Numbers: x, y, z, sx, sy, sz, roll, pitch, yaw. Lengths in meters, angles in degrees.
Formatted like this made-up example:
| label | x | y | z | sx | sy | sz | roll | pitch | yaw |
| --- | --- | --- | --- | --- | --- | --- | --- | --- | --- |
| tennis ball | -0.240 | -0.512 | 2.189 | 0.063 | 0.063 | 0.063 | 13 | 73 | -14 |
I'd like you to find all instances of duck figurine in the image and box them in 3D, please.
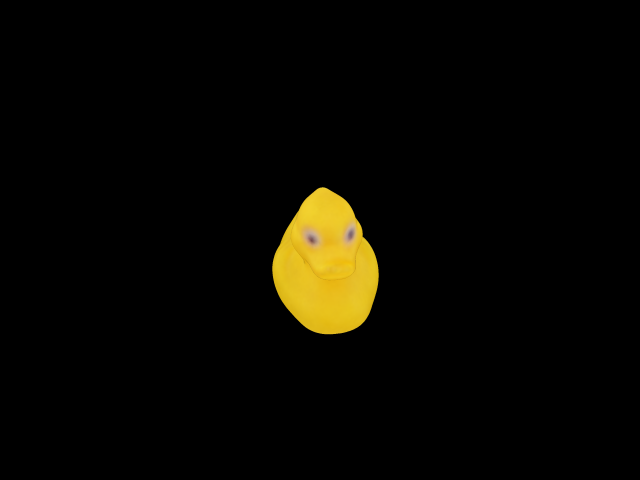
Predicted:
| label | x | y | z | sx | sy | sz | roll | pitch | yaw |
| --- | --- | --- | --- | --- | --- | --- | --- | --- | --- |
| duck figurine | 0.004 | 0.001 | 0.400 | 0.077 | 0.086 | 0.104 | -7 | 47 | -6 |
